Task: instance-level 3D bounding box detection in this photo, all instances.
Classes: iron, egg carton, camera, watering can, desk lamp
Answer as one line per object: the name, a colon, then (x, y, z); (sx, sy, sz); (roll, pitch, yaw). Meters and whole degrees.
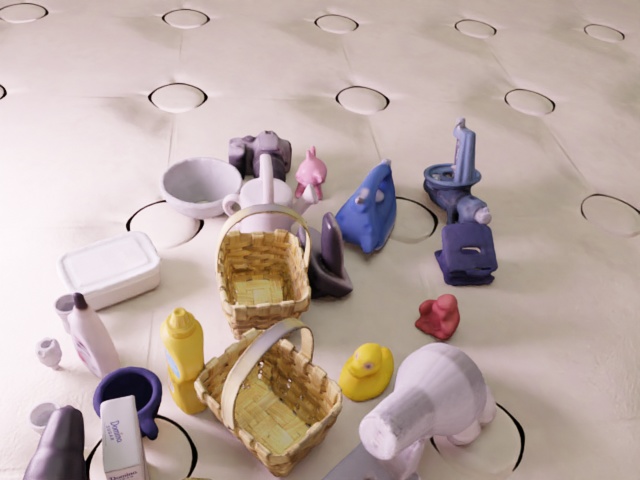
iron: (0.108, -0.094, 1.179); (0.118, 0.141, 0.259); (19, 45, 13)
egg carton: (0.196, 0.242, 0.891); (0.150, 0.069, 0.107); (37, 51, 28)
camera: (-0.129, -0.170, 1.257); (0.143, 0.101, 0.136); (-2, 44, -9)
watering can: (-0.094, -0.078, 1.098); (0.173, 0.194, 0.100); (-17, 48, -23)
desk lamp: (0.110, 0.259, 0.757); (0.204, 0.213, 0.117); (-32, 55, -33)

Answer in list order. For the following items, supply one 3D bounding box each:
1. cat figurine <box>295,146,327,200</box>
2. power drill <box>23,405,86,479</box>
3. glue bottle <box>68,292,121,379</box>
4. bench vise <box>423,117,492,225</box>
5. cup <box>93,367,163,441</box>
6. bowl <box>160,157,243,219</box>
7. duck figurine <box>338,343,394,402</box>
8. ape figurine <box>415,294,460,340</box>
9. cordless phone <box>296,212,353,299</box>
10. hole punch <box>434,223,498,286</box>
cat figurine: (-0.017, -0.151, 1.240); (0.067, 0.118, 0.127); (5, 43, -2)
power drill: (-0.287, 0.332, 0.632); (0.075, 0.208, 0.229); (0, 44, -7)
glue bottle: (-0.345, 0.136, 0.855); (0.078, 0.173, 0.037); (29, 48, 22)
bench vise: (0.305, -0.130, 1.185); (0.122, 0.220, 0.206); (-26, 52, -30)
cup: (-0.257, 0.249, 0.805); (0.092, 0.095, 0.117); (-29, 54, -32)
bowl: (-0.243, -0.095, 1.182); (0.167, 0.075, 0.167); (4, 44, -3)
duck figurine: (0.078, 0.197, 0.911); (0.105, 0.086, 0.077); (-31, 55, -33)
ape figurine: (0.213, 0.128, 0.997); (0.076, 0.092, 0.077); (-5, 45, -12)
cordless phone: (0.009, 0.004, 1.032); (0.094, 0.185, 0.147); (-12, 47, -19)
hole punch: (0.289, 0.028, 1.112); (0.109, 0.091, 0.101); (-2, 44, -9)
